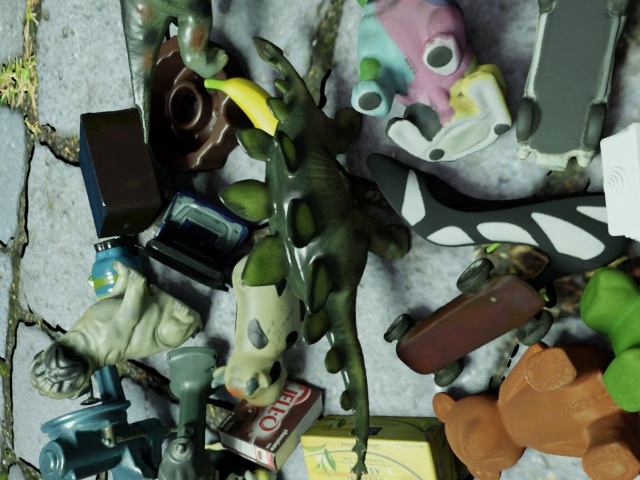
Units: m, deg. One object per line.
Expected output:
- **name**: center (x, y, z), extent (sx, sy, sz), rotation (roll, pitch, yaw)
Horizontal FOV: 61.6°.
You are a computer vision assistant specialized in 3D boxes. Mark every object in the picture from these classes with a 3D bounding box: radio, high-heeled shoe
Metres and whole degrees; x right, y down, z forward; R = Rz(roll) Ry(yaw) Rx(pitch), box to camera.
- **radio**: center (-0.277, -0.082, 0.728), extent (0.230, 0.073, 0.131), rotation (-19, 84, 64)
- **high-heeled shoe**: center (0.168, -0.049, 0.522), extent (0.249, 0.086, 0.145), rotation (42, 113, 14)

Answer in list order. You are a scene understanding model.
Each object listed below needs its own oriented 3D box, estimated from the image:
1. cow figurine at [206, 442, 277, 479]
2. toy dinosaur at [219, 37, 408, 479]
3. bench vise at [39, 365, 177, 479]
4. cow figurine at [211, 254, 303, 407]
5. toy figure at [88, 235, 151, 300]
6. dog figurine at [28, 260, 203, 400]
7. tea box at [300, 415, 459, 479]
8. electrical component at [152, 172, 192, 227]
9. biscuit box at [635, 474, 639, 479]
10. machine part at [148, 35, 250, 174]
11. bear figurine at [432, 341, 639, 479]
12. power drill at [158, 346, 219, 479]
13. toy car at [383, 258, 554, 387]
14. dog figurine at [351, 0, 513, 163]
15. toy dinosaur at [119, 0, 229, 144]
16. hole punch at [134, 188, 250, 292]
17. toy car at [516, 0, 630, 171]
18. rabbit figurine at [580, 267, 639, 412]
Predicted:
- **cow figurine**: center (-0.118, 0.343, 0.765), extent (0.167, 0.068, 0.098), rotation (-7, 69, 31)
- **toy dinosaur**: center (-0.001, -0.002, 0.561), extent (0.105, 0.198, 0.471), rotation (-22, 84, 35)
- **bench vise**: center (-0.313, 0.246, 0.796), extent (0.129, 0.223, 0.240), rotation (-32, 69, 33)
- **cow figurine**: center (-0.071, 0.111, 0.664), extent (0.086, 0.127, 0.194), rotation (4, 98, 34)
- **toy figure**: center (-0.303, 0.086, 0.822), extent (0.082, 0.089, 0.180), rotation (-12, 95, 47)
- **dog figurine**: center (-0.270, 0.147, 0.735), extent (0.190, 0.172, 0.121), rotation (-58, 22, -14)
- **tea box**: center (0.070, 0.266, 0.638), extent (0.170, 0.068, 0.098), rotation (-13, 91, 31)
- **electrical component**: center (-0.217, -0.037, 0.775), extent (0.078, 0.045, 0.102), rotation (38, 115, 19)
- **biscuit box**: center (0.288, 0.297, 0.512), extent (0.059, 0.063, 0.202), rotation (15, 106, 28)
- **machine part**: center (-0.170, -0.178, 0.718), extent (0.180, 0.056, 0.179), rotation (5, 99, 31)
- **bear figurine**: center (0.187, 0.173, 0.511), extent (0.196, 0.132, 0.120), rotation (-35, 73, 32)
- **power drill**: center (-0.164, 0.241, 0.692), extent (0.207, 0.086, 0.231), rotation (-109, 20, -46)
- **toy car**: center (0.143, 0.085, 0.540), extent (0.089, 0.053, 0.202), rotation (42, 140, 4)
- **dog figurine**: center (0.097, -0.205, 0.530), extent (0.108, 0.191, 0.219), rotation (-28, 49, 35)
- **toy dinosaur**: center (-0.149, -0.317, 0.573), extent (0.131, 0.192, 0.404), rotation (19, 83, 38)
- **hole punch**: center (-0.163, 0.003, 0.709), extent (0.116, 0.142, 0.092), rotation (-29, 37, 66)
- **toy car**: center (0.226, -0.163, 0.480), extent (0.074, 0.056, 0.201), rotation (11, 105, 23)
- **rabbit figurine**: center (0.313, 0.056, 0.402), extent (0.159, 0.121, 0.170), rotation (14, 137, -1)
